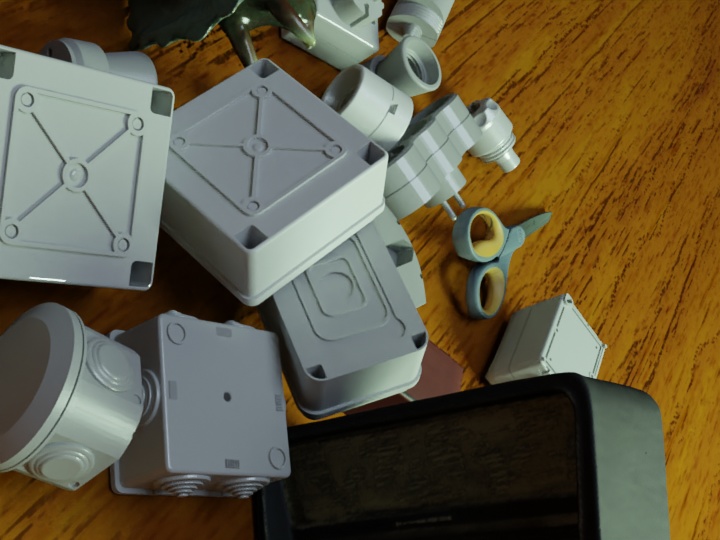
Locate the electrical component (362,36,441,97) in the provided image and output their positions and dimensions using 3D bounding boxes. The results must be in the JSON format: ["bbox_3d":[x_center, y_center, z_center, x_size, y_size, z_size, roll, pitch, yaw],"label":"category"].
[{"bbox_3d":[0.027,-0.146,0.817,0.045,0.055,0.045,25,54,-39],"label":"electrical component"}]

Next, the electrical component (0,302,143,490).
[{"bbox_3d":[-0.143,0.060,0.502,0.051,0.080,0.080,35,48,-40],"label":"electrical component"}]

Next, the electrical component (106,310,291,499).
[{"bbox_3d":[-0.086,0.074,0.582,0.100,0.048,0.099,13,62,-44],"label":"electrical component"}]

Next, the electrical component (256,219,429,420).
[{"bbox_3d":[-0.016,0.023,0.638,0.078,0.057,0.113,-16,61,-16],"label":"electrical component"}]

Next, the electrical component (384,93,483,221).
[{"bbox_3d":[0.055,-0.072,0.813,0.073,0.052,0.138,54,41,-13],"label":"electrical component"}]

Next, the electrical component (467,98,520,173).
[{"bbox_3d":[0.110,-0.110,0.902,0.062,0.043,0.043,49,42,-22],"label":"electrical component"}]

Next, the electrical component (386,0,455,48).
[{"bbox_3d":[0.050,-0.212,0.886,0.043,0.043,0.081,45,44,-23],"label":"electrical component"}]

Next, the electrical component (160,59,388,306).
[{"bbox_3d":[-0.058,-0.052,0.612,0.109,0.056,0.109,-37,65,-27],"label":"electrical component"}]

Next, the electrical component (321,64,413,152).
[{"bbox_3d":[0.003,-0.115,0.776,0.047,0.055,0.055,33,49,-30],"label":"electrical component"}]

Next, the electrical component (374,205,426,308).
[{"bbox_3d":[0.000,0.000,0.721,0.079,0.043,0.077,-22,88,-51],"label":"electrical component"}]

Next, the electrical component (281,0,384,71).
[{"bbox_3d":[-0.009,-0.191,0.782,0.066,0.077,0.047,21,56,-41],"label":"electrical component"}]

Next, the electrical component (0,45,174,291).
[{"bbox_3d":[-0.155,-0.047,0.532,0.109,0.056,0.108,7,90,-46],"label":"electrical component"}]

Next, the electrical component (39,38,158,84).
[{"bbox_3d":[-0.149,-0.105,0.606,0.055,0.045,0.045,1,71,-48],"label":"electrical component"}]

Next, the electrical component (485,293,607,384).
[{"bbox_3d":[0.140,0.076,0.826,0.061,0.061,0.096,51,41,-18],"label":"electrical component"}]
